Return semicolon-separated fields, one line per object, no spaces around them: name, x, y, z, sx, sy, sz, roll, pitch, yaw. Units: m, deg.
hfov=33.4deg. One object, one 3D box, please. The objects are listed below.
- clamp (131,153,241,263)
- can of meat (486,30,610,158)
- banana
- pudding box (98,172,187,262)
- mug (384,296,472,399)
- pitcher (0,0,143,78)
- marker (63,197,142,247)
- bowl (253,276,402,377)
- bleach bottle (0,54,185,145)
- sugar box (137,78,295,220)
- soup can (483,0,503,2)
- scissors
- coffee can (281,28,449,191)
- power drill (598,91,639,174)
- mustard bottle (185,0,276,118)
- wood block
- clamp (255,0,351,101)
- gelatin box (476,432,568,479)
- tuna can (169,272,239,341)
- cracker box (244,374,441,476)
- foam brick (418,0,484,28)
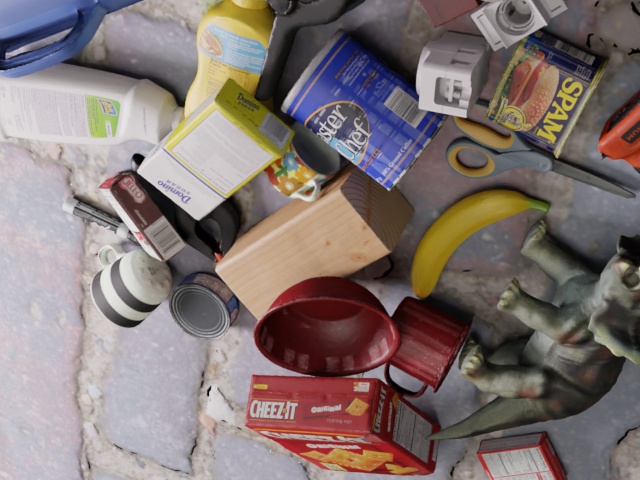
clamp;-0.152;-0.045;1.263;0.120;0.039;0.171;-1;122;13
can of meat;0.217;-0.144;1.029;0.084;0.057;0.102;28;128;9
banana;0.154;-0.002;1.161;0.069;0.037;0.198;47;128;-7
pudding box;-0.215;-0.030;1.284;0.113;0.039;0.090;56;167;-14
mug;0.113;0.127;1.227;0.081;0.093;0.117;27;110;13
pitcher;-0.263;-0.276;1.114;0.243;0.144;0.149;-10;117;26
marker;-0.270;-0.022;1.355;0.121;0.020;0.020;25;128;8
bowl;0.009;0.088;1.173;0.162;0.055;0.162;2;143;1
bleach bottle;-0.264;-0.150;1.243;0.251;0.068;0.102;11;131;14
sugar box;-0.114;-0.094;1.146;0.093;0.048;0.177;40;142;-17
soup can;0.164;-0.260;0.949;0.068;0.102;0.068;12;125;17
scissors;0.215;-0.071;1.102;0.202;0.016;0.096;35;130;1
coffee can;0.046;-0.132;1.085;0.140;0.102;0.103;37;128;-2
power drill;0.372;-0.076;0.999;0.187;0.057;0.185;41;129;-5
mustard bottle;-0.085;-0.197;1.131;0.096;0.058;0.192;23;128;11
wood block;-0.008;0.001;1.204;0.206;0.090;0.090;-31;104;37
clamp;-0.032;-0.227;1.028;0.210;0.036;0.164;-17;122;31
gelatin box;0.247;0.276;1.304;0.089;0.030;0.073;-16;111;32
tuna can;-0.147;0.084;1.358;0.086;0.033;0.086;12;125;17
cracker box;0.031;0.225;1.278;0.164;0.072;0.213;-2;156;26
foam brick;0.117;-0.251;1.008;0.053;0.051;0.078;-21;110;35
